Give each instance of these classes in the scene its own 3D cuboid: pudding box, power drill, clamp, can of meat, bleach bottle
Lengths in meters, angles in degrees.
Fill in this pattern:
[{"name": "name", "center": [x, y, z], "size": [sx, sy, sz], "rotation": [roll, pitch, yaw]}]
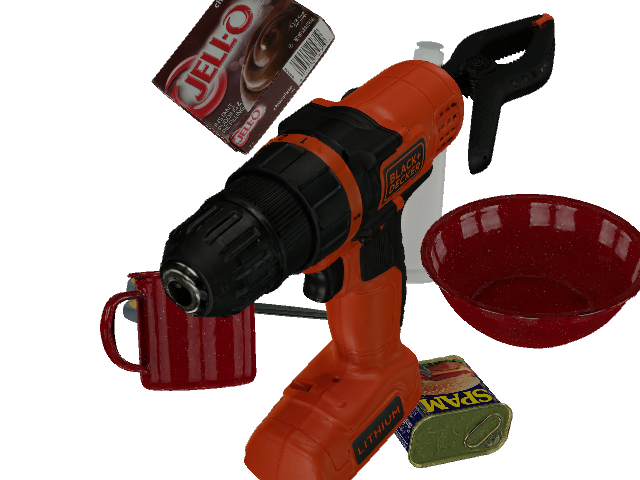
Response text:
[{"name": "pudding box", "center": [-0.057, -0.133, 0.788], "size": [0.090, 0.113, 0.039], "rotation": [38, -1, 29]}, {"name": "power drill", "center": [0.001, 0.030, 0.481], "size": [0.057, 0.188, 0.184], "rotation": [25, 43, 27]}, {"name": "clamp", "center": [0.145, -0.137, 0.945], "size": [0.209, 0.036, 0.165], "rotation": [-32, 45, -20]}, {"name": "can of meat", "center": [0.109, 0.153, 0.975], "size": [0.102, 0.057, 0.084], "rotation": [-7, 31, -22]}, {"name": "bleach bottle", "center": [0.104, -0.086, 1.150], "size": [0.068, 0.251, 0.102], "rotation": [1, 26, -9]}]

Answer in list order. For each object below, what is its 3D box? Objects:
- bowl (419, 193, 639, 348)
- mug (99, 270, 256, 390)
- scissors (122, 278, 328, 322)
[{"name": "bowl", "center": [0.152, 0.029, 0.769], "size": [0.162, 0.055, 0.162], "rotation": [-3, 33, 1]}, {"name": "mug", "center": [-0.097, 0.062, 0.744], "size": [0.117, 0.081, 0.093], "rotation": [-1, -4, -36]}, {"name": "scissors", "center": [-0.085, 0.063, 0.943], "size": [0.202, 0.016, 0.096], "rotation": [11, 20, 15]}]
